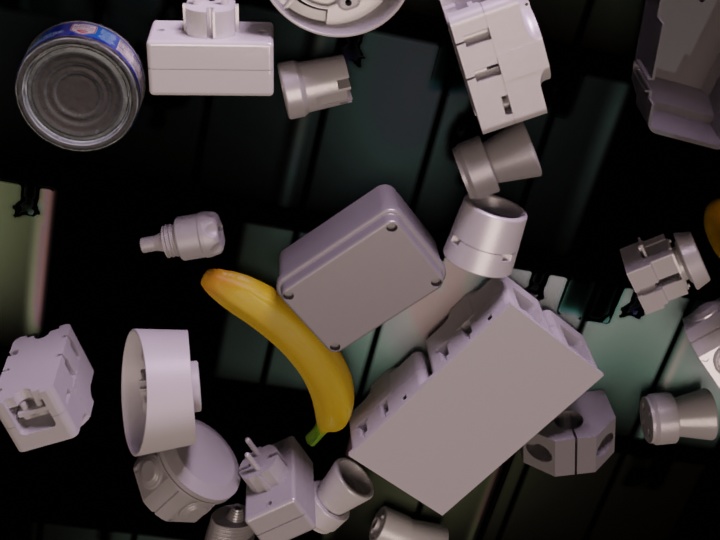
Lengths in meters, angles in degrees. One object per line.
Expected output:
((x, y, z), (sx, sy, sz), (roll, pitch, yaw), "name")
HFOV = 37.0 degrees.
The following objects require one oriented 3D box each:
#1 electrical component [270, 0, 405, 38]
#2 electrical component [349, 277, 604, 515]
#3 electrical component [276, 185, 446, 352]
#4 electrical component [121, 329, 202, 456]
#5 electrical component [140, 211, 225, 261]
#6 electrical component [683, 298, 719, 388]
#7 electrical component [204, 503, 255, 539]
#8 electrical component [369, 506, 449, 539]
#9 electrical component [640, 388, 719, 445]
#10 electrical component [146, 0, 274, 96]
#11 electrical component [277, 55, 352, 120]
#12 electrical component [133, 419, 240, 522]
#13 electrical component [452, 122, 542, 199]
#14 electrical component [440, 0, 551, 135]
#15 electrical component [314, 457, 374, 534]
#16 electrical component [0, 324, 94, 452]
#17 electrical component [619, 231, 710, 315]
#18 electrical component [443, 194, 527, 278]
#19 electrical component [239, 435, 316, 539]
((-0.017, -0.203, 0.696), (0.099, 0.064, 0.099), (-2, 120, -3), "electrical component")
((0.090, 0.102, 0.885), (0.105, 0.060, 0.186), (36, 111, -22), "electrical component")
((0.000, 0.000, 0.820), (0.113, 0.057, 0.078), (-33, 117, 14), "electrical component")
((-0.158, 0.094, 0.841), (0.064, 0.099, 0.099), (-4, 121, -10), "electrical component")
((-0.135, -0.024, 0.809), (0.061, 0.035, 0.035), (-10, 120, 4), "electrical component")
((0.301, 0.058, 0.866), (0.051, 0.080, 0.080), (-33, 117, 20), "electrical component")
((-0.117, 0.241, 0.959), (0.043, 0.043, 0.081), (11, 118, -11), "electrical component")
((0.042, 0.241, 0.974), (0.065, 0.044, 0.044), (26, 115, -13), "electrical component")
((0.273, 0.126, 0.922), (0.055, 0.045, 0.045), (-5, 120, -1), "electrical component")
((-0.100, -0.161, 0.724), (0.083, 0.047, 0.075), (0, 120, -4), "electrical component")
((-0.031, -0.129, 0.753), (0.046, 0.040, 0.040), (-12, 120, -3), "electrical component")
((-0.144, 0.167, 0.894), (0.080, 0.080, 0.051), (36, 117, -22), "electrical component")
((0.100, -0.080, 0.789), (0.055, 0.045, 0.045), (-21, 120, 8), "electrical component")
((0.097, -0.149, 0.745), (0.056, 0.050, 0.089), (-18, 120, 6), "electrical component")
((-0.022, 0.198, 0.941), (0.045, 0.045, 0.055), (35, 112, -22), "electrical component")
((-0.243, 0.094, 0.836), (0.050, 0.089, 0.055), (-16, 120, 5), "electrical component")
((0.241, -0.001, 0.846), (0.055, 0.048, 0.066), (-23, 119, 17), "electrical component")
((0.096, -0.028, 0.814), (0.055, 0.055, 0.047), (11, 115, -11), "electrical component")
((-0.076, 0.172, 0.899), (0.047, 0.083, 0.075), (-26, 119, 10), "electrical component")
